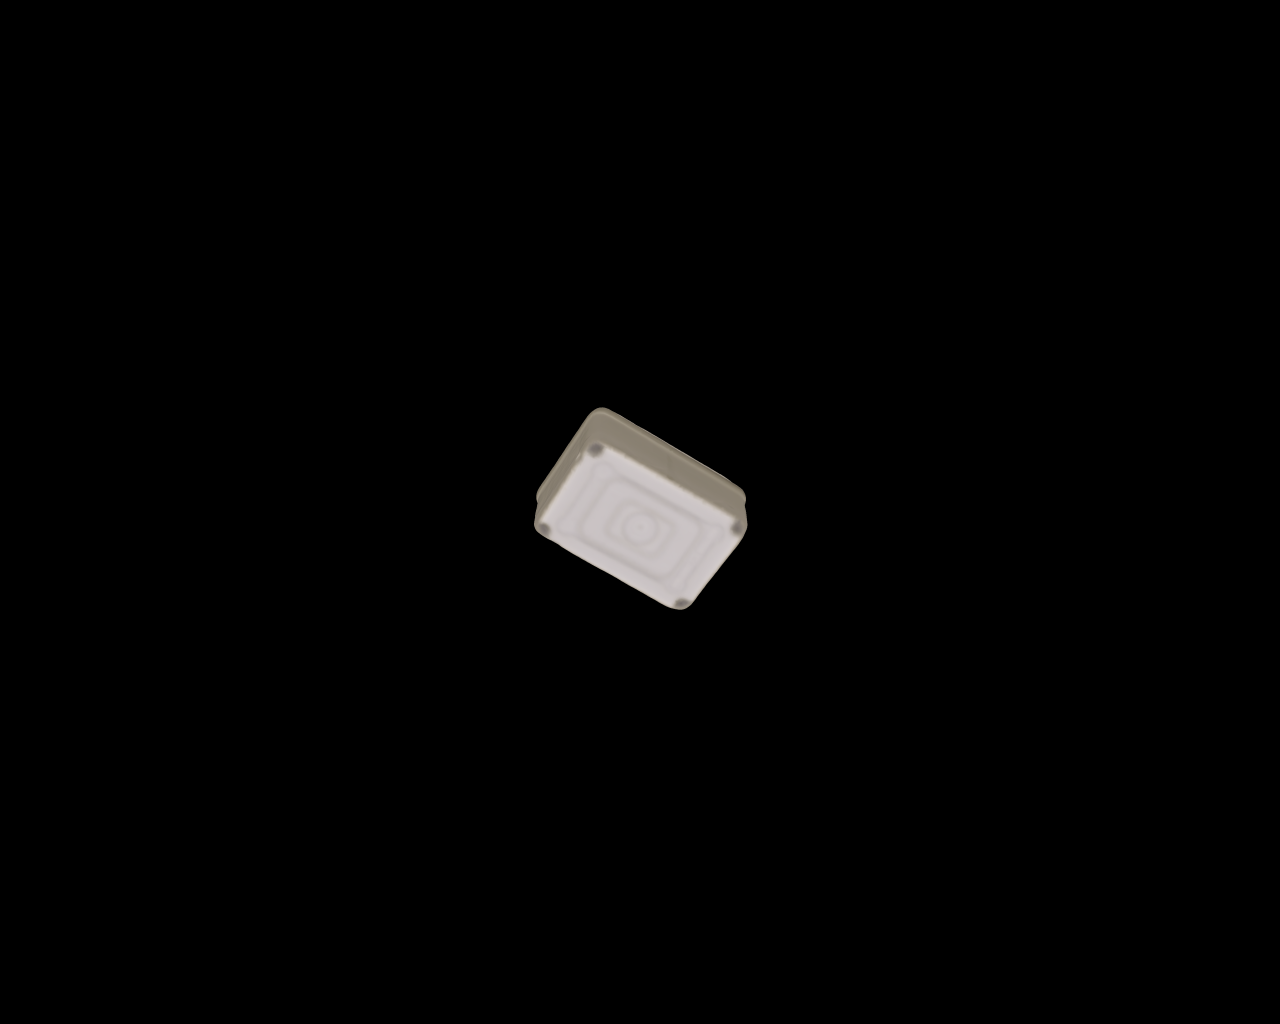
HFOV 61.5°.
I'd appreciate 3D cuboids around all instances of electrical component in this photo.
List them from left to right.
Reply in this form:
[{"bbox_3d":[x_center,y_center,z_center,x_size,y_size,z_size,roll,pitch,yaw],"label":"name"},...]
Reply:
[{"bbox_3d":[0.001,-0.003,0.650,0.113,0.078,0.057,30,23,-14],"label":"electrical component"}]
